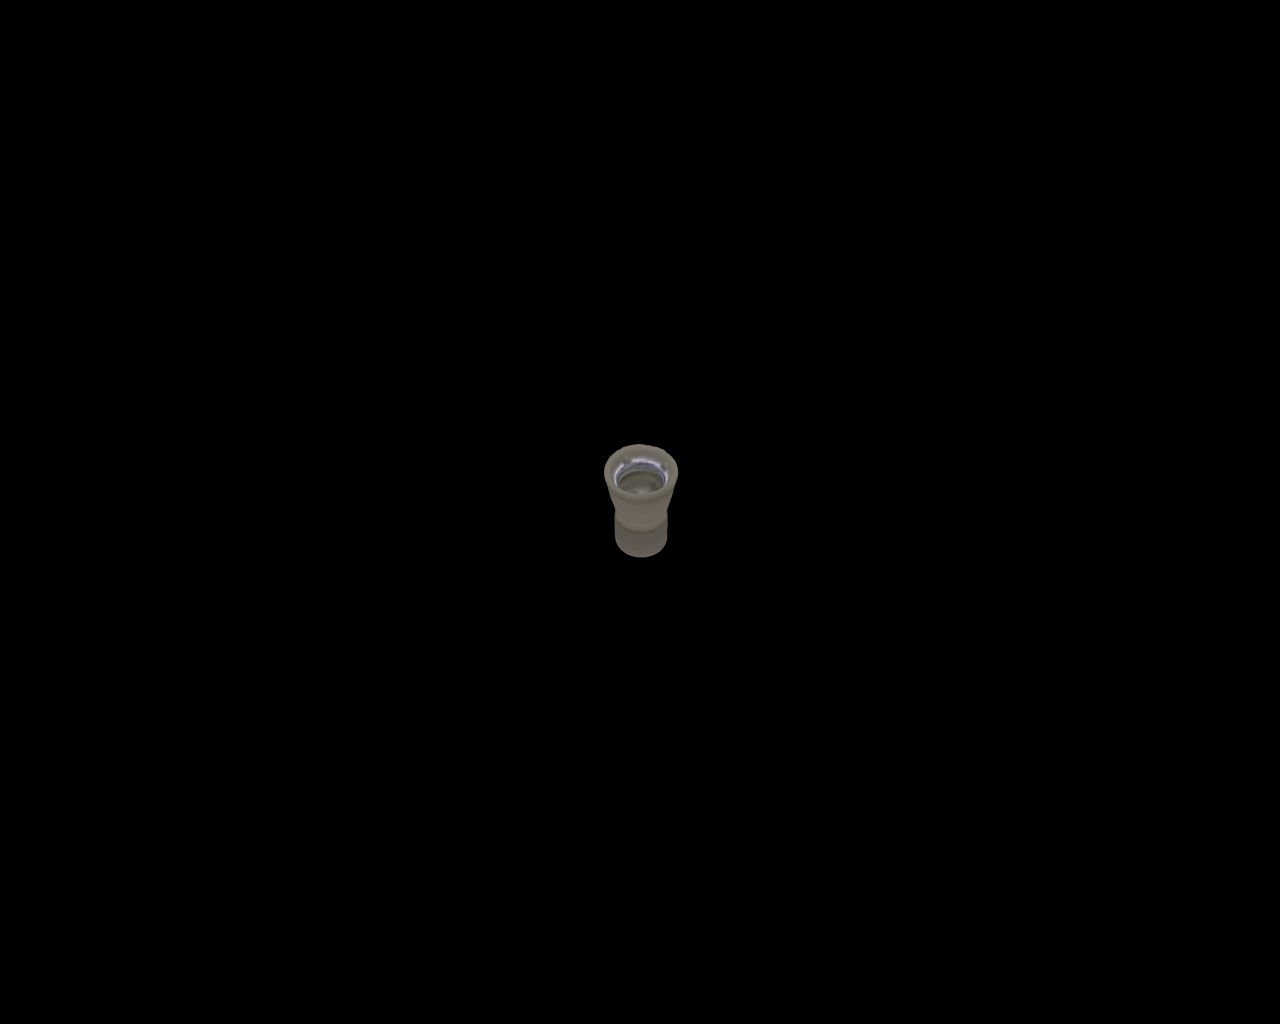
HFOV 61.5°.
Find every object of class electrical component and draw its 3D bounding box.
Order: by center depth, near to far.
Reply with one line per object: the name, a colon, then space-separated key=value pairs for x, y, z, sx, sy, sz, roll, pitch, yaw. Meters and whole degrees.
electrical component: x=0.001 y=-0.003 z=0.650 sx=0.044 sy=0.044 sz=0.065 roll=0 pitch=-45 yaw=0
